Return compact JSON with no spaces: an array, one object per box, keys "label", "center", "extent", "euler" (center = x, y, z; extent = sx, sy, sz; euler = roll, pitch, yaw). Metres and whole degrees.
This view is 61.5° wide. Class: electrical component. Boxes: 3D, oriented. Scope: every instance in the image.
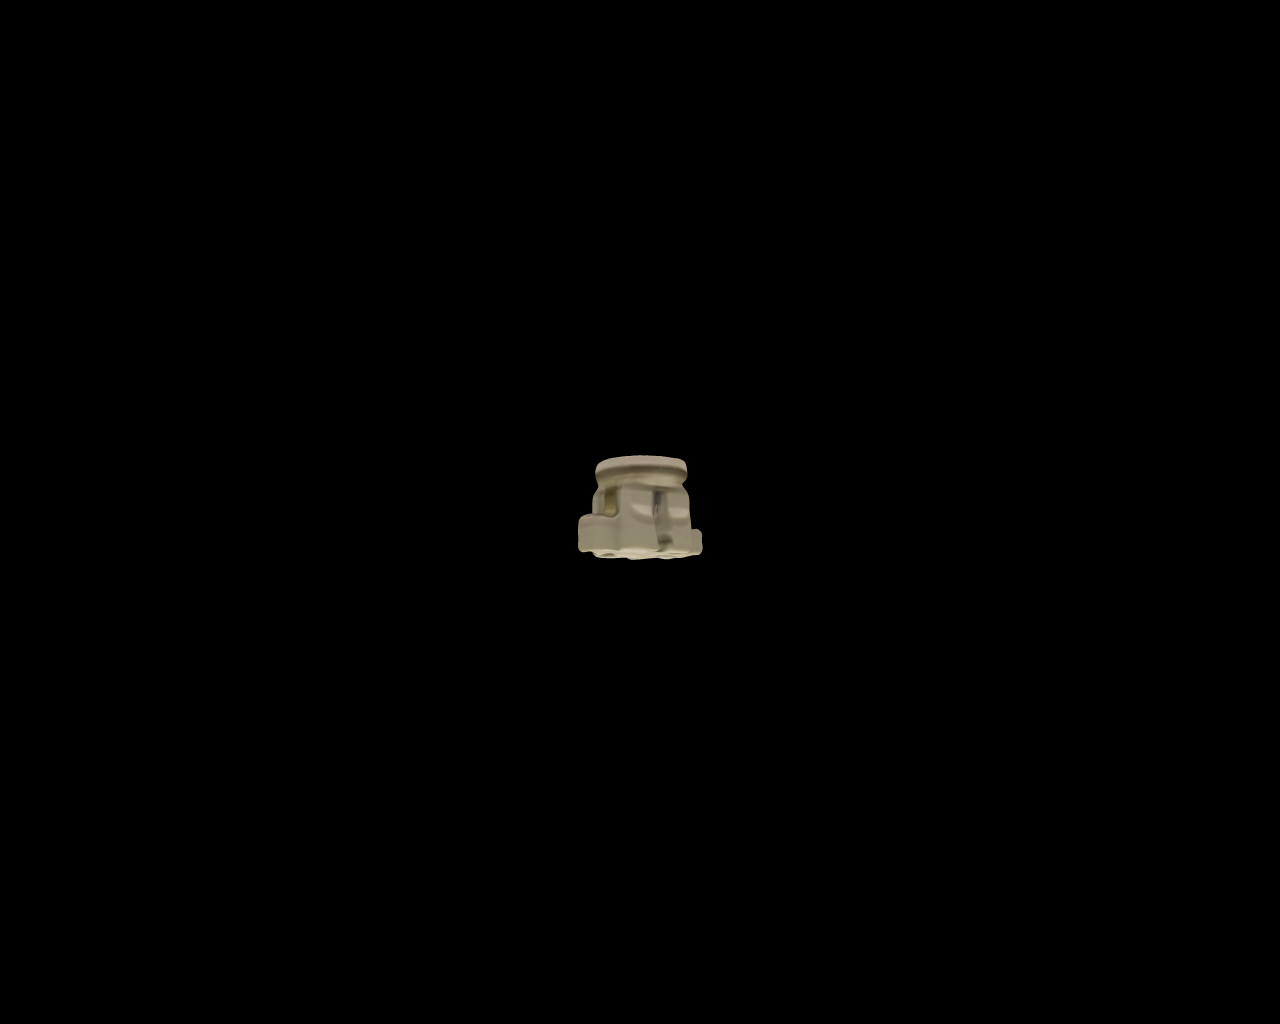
[{"label":"electrical component","center":[0.001,-0.003,0.650],"extent":[0.078,0.057,0.058],"euler":[5,-10,-32]}]
